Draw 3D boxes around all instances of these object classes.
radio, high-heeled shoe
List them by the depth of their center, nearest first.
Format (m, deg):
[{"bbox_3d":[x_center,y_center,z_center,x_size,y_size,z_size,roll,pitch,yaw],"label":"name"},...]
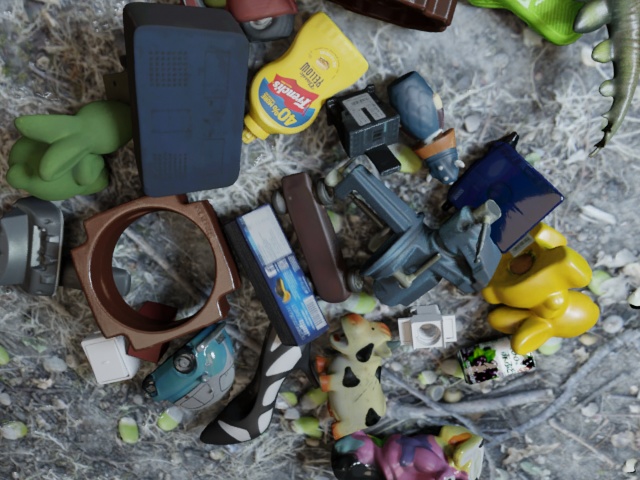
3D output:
[{"bbox_3d":[-0.164,-0.166,0.666,0.131,0.073,0.229,-9,137,-22],"label":"radio"},{"bbox_3d":[-0.115,0.221,0.841,0.249,0.086,0.145,-30,106,6],"label":"high-heeled shoe"}]

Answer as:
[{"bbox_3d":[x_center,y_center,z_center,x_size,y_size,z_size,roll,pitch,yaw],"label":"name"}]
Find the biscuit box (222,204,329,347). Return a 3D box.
[{"bbox_3d":[-0.062,0.053,0.767,0.059,0.063,0.202,-28,96,-30],"label":"biscuit box"}]

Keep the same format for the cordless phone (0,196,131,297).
[{"bbox_3d":[-0.378,0.020,0.816,0.184,0.089,0.146,12,108,-10],"label":"cordless phone"}]

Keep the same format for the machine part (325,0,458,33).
[{"bbox_3d":[0.076,-0.290,0.614,0.179,0.179,0.056,16,106,0],"label":"machine part"}]

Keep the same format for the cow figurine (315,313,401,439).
[{"bbox_3d":[0.060,0.198,0.812,0.127,0.086,0.194,-13,114,-5],"label":"cow figurine"}]

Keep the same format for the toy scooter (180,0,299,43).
[{"bbox_3d":[-0.121,-0.313,0.675,0.184,0.075,0.135,-4,106,11],"label":"toy scooter"}]

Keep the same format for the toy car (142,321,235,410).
[{"bbox_3d":[-0.189,0.207,0.827,0.161,0.109,0.103,-41,90,20],"label":"toy car"}]

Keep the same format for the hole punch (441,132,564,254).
[{"bbox_3d":[0.244,-0.057,0.715,0.116,0.092,0.142,41,111,-4],"label":"hole punch"}]

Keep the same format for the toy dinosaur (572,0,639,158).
[{"bbox_3d":[0.329,-0.335,0.581,0.199,0.105,0.470,-13,99,-6],"label":"toy dinosaur"}]

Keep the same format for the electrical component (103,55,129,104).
[{"bbox_3d":[-0.253,-0.202,0.740,0.078,0.045,0.102,-2,107,36],"label":"electrical component"}]

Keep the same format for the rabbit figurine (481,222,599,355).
[{"bbox_3d":[0.315,0.086,0.742,0.173,0.122,0.162,36,101,-26],"label":"rabbit figurine"}]

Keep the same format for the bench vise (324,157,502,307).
[{"bbox_3d":[0.109,-0.017,0.703,0.240,0.129,0.223,45,144,1],"label":"bench vise"}]

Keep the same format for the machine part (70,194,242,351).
[{"bbox_3d":[-0.227,0.039,0.765,0.201,0.087,0.201,-21,90,-1],"label":"machine part"}]

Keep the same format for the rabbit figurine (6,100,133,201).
[{"bbox_3d":[-0.326,-0.134,0.706,0.170,0.159,0.121,-27,94,20],"label":"rabbit figurine"}]

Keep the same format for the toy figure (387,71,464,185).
[{"bbox_3d":[0.144,-0.145,0.710,0.058,0.064,0.154,-40,109,-23],"label":"toy figure"}]

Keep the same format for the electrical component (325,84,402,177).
[{"bbox_3d":[0.062,-0.138,0.683,0.075,0.119,0.047,-19,145,-9],"label":"electrical component"}]

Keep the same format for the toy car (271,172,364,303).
[{"bbox_3d":[-0.002,-0.002,0.774,0.089,0.053,0.202,-11,106,30],"label":"toy car"}]

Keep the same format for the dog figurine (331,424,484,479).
[{"bbox_3d":[0.125,0.340,0.853,0.219,0.191,0.108,15,116,37],"label":"dog figurine"}]
